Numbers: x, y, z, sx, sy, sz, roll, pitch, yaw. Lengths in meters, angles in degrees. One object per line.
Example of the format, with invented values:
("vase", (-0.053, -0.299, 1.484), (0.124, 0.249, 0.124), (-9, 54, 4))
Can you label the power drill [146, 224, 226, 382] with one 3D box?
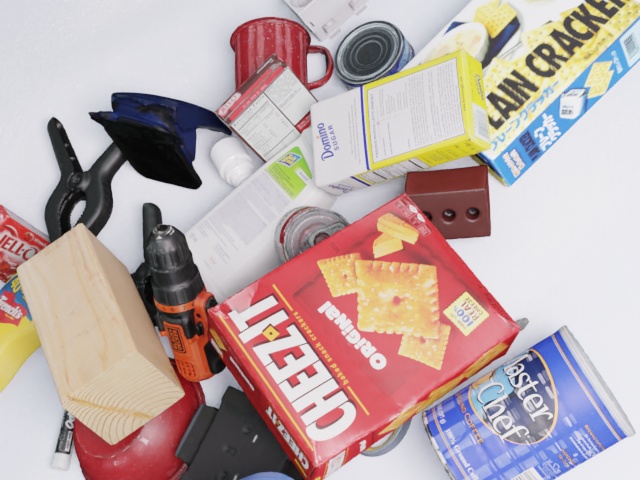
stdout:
("power drill", (-0.077, 0.075, 1.024), (0.188, 0.184, 0.057), (13, 42, 29))

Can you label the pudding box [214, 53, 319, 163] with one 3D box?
("pudding box", (-0.046, -0.131, 1.145), (0.090, 0.113, 0.039), (-44, 46, 1))

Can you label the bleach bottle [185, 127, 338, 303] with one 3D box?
("bleach bottle", (-0.034, -0.038, 1.122), (0.251, 0.068, 0.103), (-42, 58, 0))

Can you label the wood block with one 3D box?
("wood block", (-0.225, 0.091, 1.076), (0.090, 0.090, 0.206), (-35, 45, 1))

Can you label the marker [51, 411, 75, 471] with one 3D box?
("marker", (-0.269, 0.190, 1.159), (0.020, 0.020, 0.121), (-6, 61, 27))

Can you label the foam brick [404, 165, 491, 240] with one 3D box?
("foam brick", (0.121, -0.034, 1.002), (0.078, 0.053, 0.051), (-5, 29, 11))

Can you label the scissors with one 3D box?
("scissors", (0.101, 0.139, 0.975), (0.202, 0.016, 0.096), (-17, 58, 22))

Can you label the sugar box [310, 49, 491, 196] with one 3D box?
("sugar box", (0.074, -0.110, 1.033), (0.177, 0.048, 0.093), (-16, 68, 35))

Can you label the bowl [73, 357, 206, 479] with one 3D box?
("bowl", (-0.198, 0.187, 1.097), (0.162, 0.055, 0.162), (-13, 59, 23))

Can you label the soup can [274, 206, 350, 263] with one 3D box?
("soup can", (-0.007, 0.001, 1.035), (0.068, 0.068, 0.102), (-50, 8, -3))

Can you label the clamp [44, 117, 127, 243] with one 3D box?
("clamp", (-0.276, -0.072, 1.294), (0.165, 0.036, 0.210), (-10, 62, 25))

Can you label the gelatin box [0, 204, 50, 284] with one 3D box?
("gelatin box", (-0.371, 0.010, 1.270), (0.073, 0.089, 0.030), (-46, 51, 0))

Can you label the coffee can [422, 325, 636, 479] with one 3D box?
("coffee can", (0.170, 0.149, 0.875), (0.140, 0.102, 0.103), (-34, 53, 10))

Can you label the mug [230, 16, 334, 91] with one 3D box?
("mug", (-0.043, -0.191, 1.199), (0.117, 0.093, 0.081), (-3, 66, 0))

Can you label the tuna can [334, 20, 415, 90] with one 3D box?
("tuna can", (0.059, -0.198, 1.171), (0.086, 0.033, 0.086), (-14, 59, 23))

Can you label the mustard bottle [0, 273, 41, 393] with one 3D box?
("mustard bottle", (-0.345, 0.089, 1.233), (0.191, 0.058, 0.096), (-47, 47, -1))

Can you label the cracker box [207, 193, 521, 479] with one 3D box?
("cracker box", (0.035, 0.079, 0.910), (0.213, 0.072, 0.164), (-31, 69, -18))

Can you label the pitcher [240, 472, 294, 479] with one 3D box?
("pitcher", (-0.076, 0.307, 0.911), (0.243, 0.144, 0.149), (-24, 54, 20))

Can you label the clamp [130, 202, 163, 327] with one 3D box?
("clamp", (-0.185, 0.033, 1.185), (0.172, 0.039, 0.120), (33, 89, 35))
